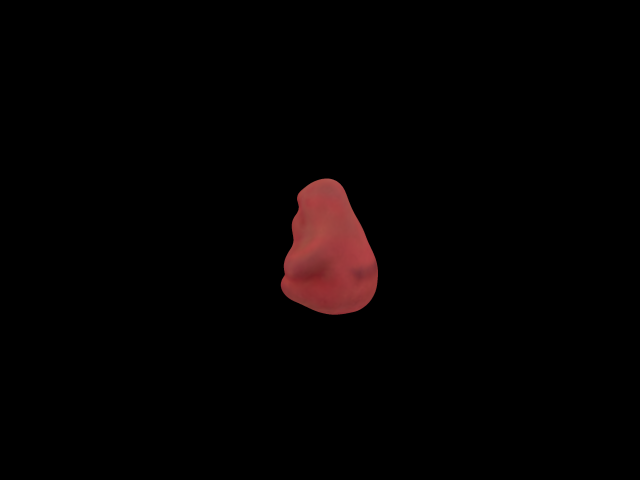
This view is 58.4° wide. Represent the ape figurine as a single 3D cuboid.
[{"bbox_3d":[0.004,0.001,0.400,0.075,0.092,0.078,17,27,38],"label":"ape figurine"}]
